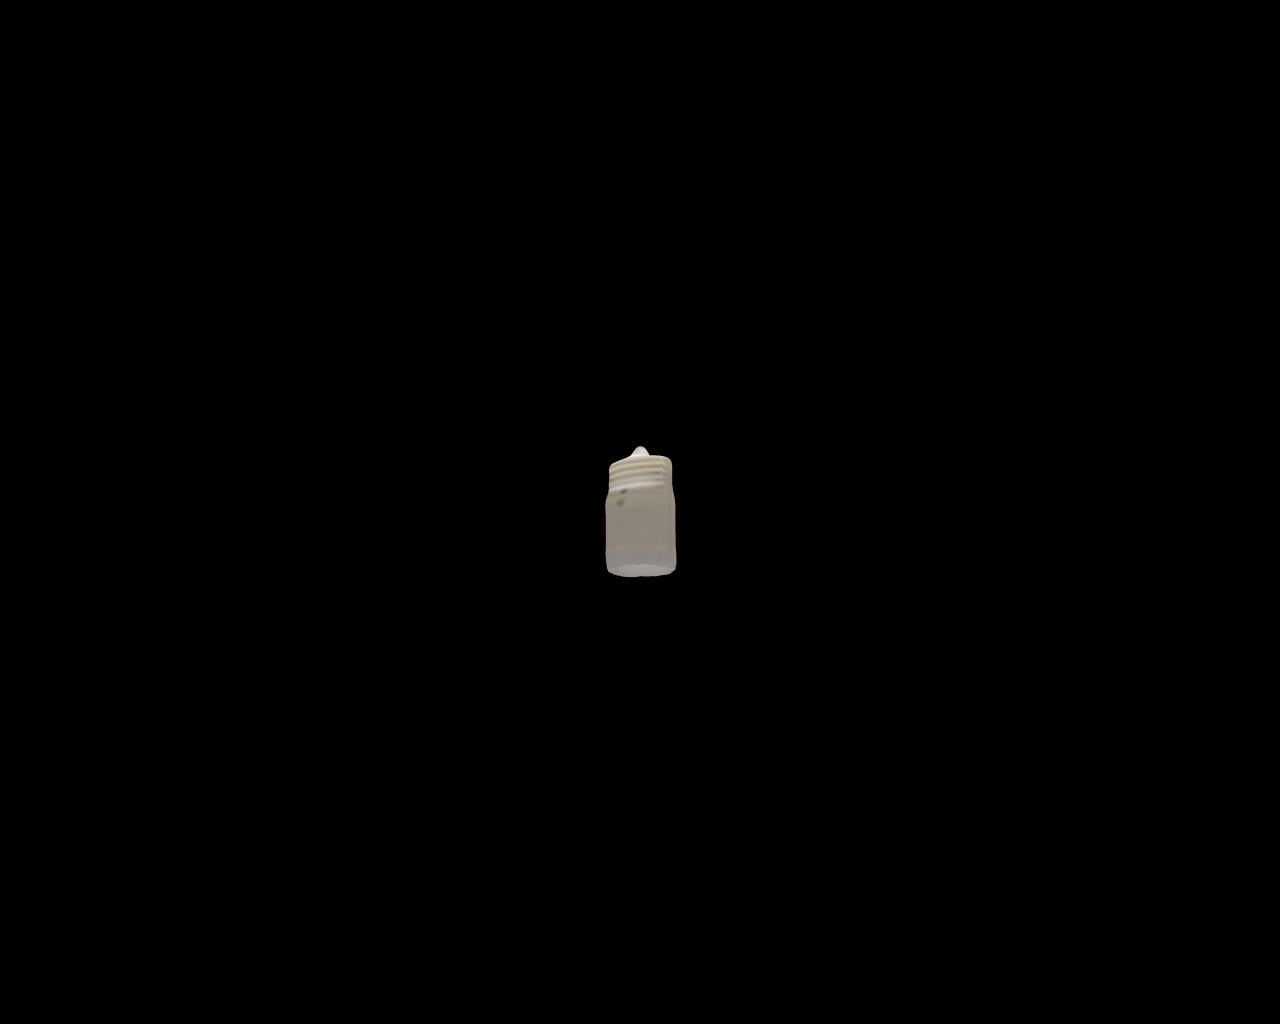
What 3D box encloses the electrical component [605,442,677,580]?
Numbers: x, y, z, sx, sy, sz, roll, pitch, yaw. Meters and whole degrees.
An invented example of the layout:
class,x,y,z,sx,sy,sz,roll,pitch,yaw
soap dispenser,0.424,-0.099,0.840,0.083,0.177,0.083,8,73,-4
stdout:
class,x,y,z,sx,sy,sz,roll,pitch,yaw
electrical component,0.001,-0.003,0.650,0.043,0.081,0.043,0,-14,0
